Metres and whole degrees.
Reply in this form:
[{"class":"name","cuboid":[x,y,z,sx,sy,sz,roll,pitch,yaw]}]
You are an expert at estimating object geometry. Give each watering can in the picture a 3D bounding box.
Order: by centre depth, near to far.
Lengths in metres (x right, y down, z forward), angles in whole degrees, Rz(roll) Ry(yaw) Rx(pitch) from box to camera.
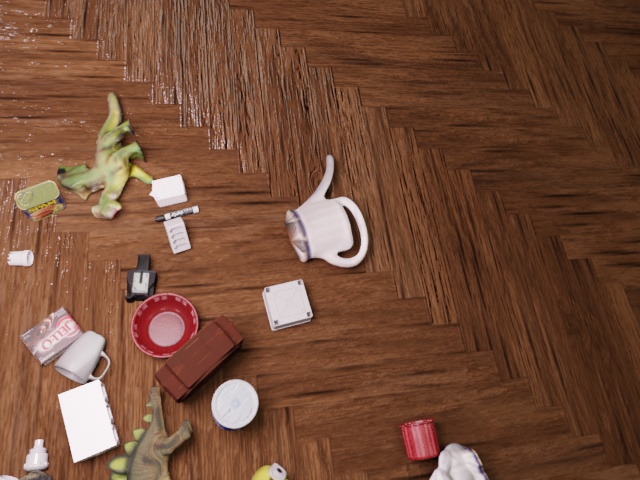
[{"class":"watering can","cuboid":[0.004,-0.074,1.473,0.225,0.102,0.353,-15,70,-17]}]

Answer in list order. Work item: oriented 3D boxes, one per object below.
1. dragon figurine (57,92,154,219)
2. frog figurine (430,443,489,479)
[{"class":"dragon figurine","cuboid":[-0.613,-0.224,1.427,0.244,0.119,0.417,-26,64,-13]},{"class":"frog figurine","cuboid":[0.311,0.573,1.234,0.160,0.135,0.124,-26,29,-10]}]
